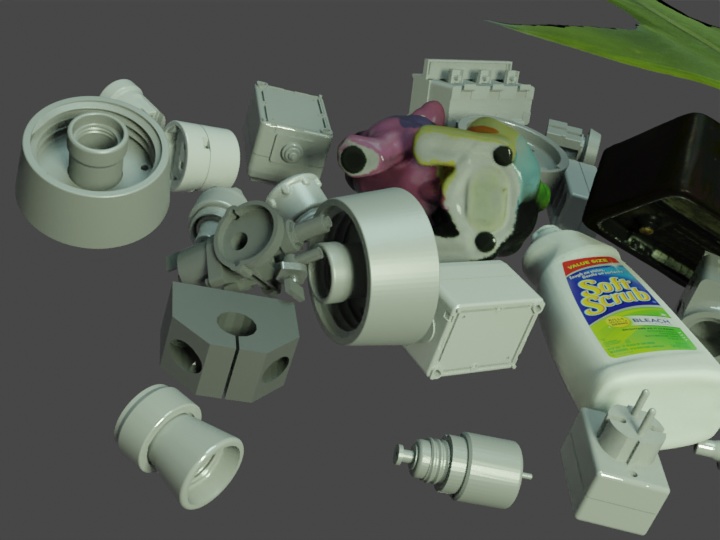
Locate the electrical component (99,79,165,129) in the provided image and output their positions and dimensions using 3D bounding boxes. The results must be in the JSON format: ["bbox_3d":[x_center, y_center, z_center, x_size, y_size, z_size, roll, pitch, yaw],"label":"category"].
[{"bbox_3d":[-0.190,-0.130,0.894,0.046,0.040,0.040,41,36,23],"label":"electrical component"}]

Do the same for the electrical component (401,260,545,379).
[{"bbox_3d":[0.078,0.031,0.756,0.096,0.061,0.061,-3,36,-34],"label":"electrical component"}]

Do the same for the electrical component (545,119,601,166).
[{"bbox_3d":[0.220,-0.128,1.128,0.055,0.048,0.066,14,28,6],"label":"electrical component"}]

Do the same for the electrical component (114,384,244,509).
[{"bbox_3d":[-0.096,0.092,0.567,0.055,0.045,0.045,34,32,25],"label":"electrical component"}]

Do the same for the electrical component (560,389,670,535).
[{"bbox_3d":[0.162,0.108,0.658,0.047,0.076,0.065,15,29,-7],"label":"electrical component"}]

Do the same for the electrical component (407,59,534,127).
[{"bbox_3d":[0.116,-0.173,1.100,0.121,0.078,0.063,-8,22,-39],"label":"electrical component"}]

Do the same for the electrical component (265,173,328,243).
[{"bbox_3d":[-0.041,-0.040,0.827,0.048,0.048,0.062,-14,64,-45],"label":"electrical component"}]

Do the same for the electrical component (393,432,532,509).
[{"bbox_3d":[0.058,0.114,0.625,0.078,0.040,0.040,12,30,-12],"label":"electrical component"}]

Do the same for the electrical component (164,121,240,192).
[{"bbox_3d":[-0.126,-0.088,0.845,0.047,0.055,0.055,1,34,-36],"label":"electrical component"}]

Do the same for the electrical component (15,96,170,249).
[{"bbox_3d":[-0.184,-0.075,0.749,0.108,0.060,0.108,9,49,-10],"label":"electrical component"}]

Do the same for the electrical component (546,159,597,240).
[{"bbox_3d":[0.220,-0.060,1.008,0.076,0.047,0.083,15,29,-6],"label":"electrical component"}]

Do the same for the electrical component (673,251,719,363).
[{"bbox_3d":[0.311,0.063,0.811,0.150,0.089,0.061,24,29,8],"label":"electrical component"}]

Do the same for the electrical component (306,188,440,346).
[{"bbox_3d":[0.000,0.000,0.721,0.060,0.108,0.108,-5,37,-27],"label":"electrical component"}]

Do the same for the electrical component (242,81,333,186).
[{"bbox_3d":[-0.063,-0.108,0.908,0.062,0.061,0.096,10,31,-16],"label":"electrical component"}]

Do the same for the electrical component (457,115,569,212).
[{"bbox_3d":[0.132,-0.092,0.997,0.108,0.060,0.108,15,29,-8],"label":"electrical component"}]

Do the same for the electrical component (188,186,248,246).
[{"bbox_3d":[-0.103,-0.031,0.774,0.043,0.043,0.062,18,30,-2],"label":"electrical component"}]

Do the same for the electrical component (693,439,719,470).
[{"bbox_3d":[0.258,0.126,0.730,0.061,0.035,0.035,13,29,4],"label":"electrical component"}]
